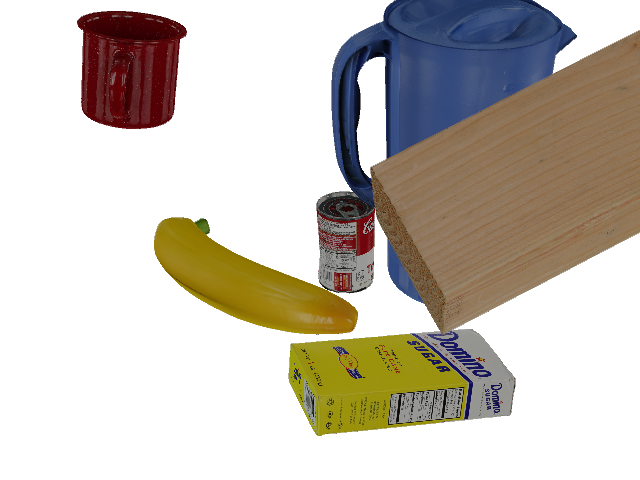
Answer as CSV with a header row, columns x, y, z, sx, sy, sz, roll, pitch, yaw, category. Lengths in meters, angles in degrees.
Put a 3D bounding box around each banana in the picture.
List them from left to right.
x,y,z,sx,sy,sz,roll,pitch,yaw,category
-0.058,0.018,0.696,0.069,0.037,0.198,-17,29,-31,banana

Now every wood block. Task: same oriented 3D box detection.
x,y,z,sx,sy,sz,roll,pitch,yaw,category
0.142,-0.038,0.636,0.206,0.091,0.090,-27,-20,-4,wood block

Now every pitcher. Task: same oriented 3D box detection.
x,y,z,sx,sy,sz,roll,pitch,yaw,category
0.101,-0.069,0.851,0.149,0.243,0.144,18,36,26,pitcher

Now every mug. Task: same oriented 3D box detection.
x,y,z,sx,sy,sz,roll,pitch,yaw,category
-0.165,-0.143,0.919,0.093,0.081,0.117,5,26,-6,mug

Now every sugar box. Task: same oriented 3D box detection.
x,y,z,sx,sy,sz,roll,pitch,yaw,category
0.069,0.119,0.922,0.176,0.048,0.093,-6,26,-15,sugar box

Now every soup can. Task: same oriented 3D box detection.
x,y,z,sx,sy,sz,roll,pitch,yaw,category
0.029,0.003,1.252,0.068,0.102,0.068,-1,29,0,soup can
